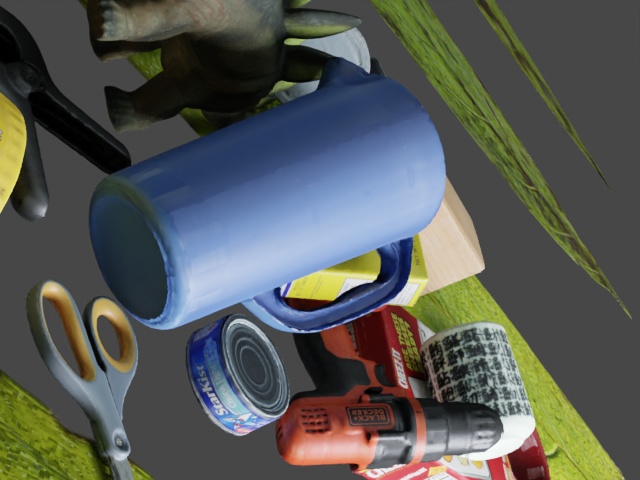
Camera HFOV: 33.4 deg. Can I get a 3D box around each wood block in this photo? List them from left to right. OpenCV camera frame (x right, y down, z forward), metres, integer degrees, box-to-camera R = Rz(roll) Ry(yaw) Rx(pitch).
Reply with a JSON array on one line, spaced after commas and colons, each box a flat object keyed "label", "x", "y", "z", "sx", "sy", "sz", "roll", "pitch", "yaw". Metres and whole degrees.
[{"label": "wood block", "x": 0.097, "y": -0.042, "z": 1.175, "sx": 0.206, "sy": 0.091, "sz": 0.090, "roll": 53, "pitch": 20, "yaw": -41}]

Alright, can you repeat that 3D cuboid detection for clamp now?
[{"label": "clamp", "x": -0.194, "y": -0.097, "z": 0.710, "sx": 0.171, "sy": 0.039, "sz": 0.120, "roll": 63, "pitch": 22, "yaw": 1}]

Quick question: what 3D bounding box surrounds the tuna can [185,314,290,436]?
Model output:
[{"label": "tuna can", "x": -0.059, "y": 0.098, "z": 0.787, "sx": 0.086, "sy": 0.034, "sz": 0.086, "roll": 47, "pitch": 27, "yaw": -33}]

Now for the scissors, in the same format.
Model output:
[{"label": "scissors", "x": -0.121, "y": 0.114, "z": 0.659, "sx": 0.202, "sy": 0.016, "sz": 0.096, "roll": 63, "pitch": 22, "yaw": 3}]

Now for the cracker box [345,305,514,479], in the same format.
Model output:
[{"label": "cracker box", "x": 0.097, "y": 0.166, "z": 1.002, "sx": 0.213, "sy": 0.072, "sz": 0.164, "roll": 37, "pitch": 32, "yaw": -44}]

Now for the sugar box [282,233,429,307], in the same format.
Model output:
[{"label": "sugar box", "x": -0.006, "y": 0.001, "z": 0.873, "sx": 0.176, "sy": 0.048, "sz": 0.093, "roll": 6, "pitch": 50, "yaw": -19}]

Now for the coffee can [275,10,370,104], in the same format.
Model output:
[{"label": "coffee can", "x": -0.003, "y": -0.181, "z": 1.091, "sx": 0.103, "sy": 0.103, "sz": 0.140, "roll": 58, "pitch": 5, "yaw": -9}]

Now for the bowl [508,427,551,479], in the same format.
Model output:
[{"label": "bowl", "x": 0.191, "y": 0.220, "z": 1.163, "sx": 0.162, "sy": 0.055, "sz": 0.162, "roll": 47, "pitch": 27, "yaw": -33}]

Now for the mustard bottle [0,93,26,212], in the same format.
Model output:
[{"label": "mustard bottle", "x": -0.245, "y": -0.087, "z": 0.563, "sx": 0.191, "sy": 0.058, "sz": 0.096, "roll": 43, "pitch": 35, "yaw": -40}]

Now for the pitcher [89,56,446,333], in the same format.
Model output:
[{"label": "pitcher", "x": -0.032, "y": -0.018, "z": 0.757, "sx": 0.242, "sy": 0.145, "sz": 0.149, "roll": -24, "pitch": 58, "yaw": -37}]

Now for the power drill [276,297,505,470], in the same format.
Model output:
[{"label": "power drill", "x": 0.044, "y": 0.099, "z": 0.874, "sx": 0.184, "sy": 0.057, "sz": 0.188, "roll": 1, "pitch": 46, "yaw": -17}]
